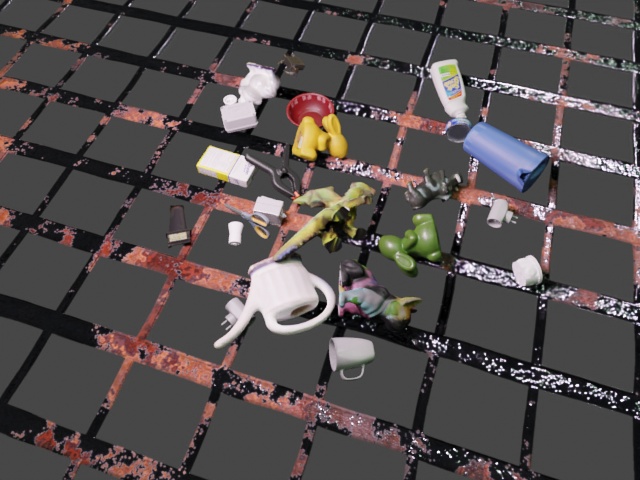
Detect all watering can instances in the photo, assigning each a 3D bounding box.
[{"bbox_3d":[-0.130,0.152,1.355,0.349,0.101,0.228,-12,59,-24],"label":"watering can"}]

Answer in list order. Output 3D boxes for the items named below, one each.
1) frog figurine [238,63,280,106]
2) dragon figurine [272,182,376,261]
[{"bbox_3d":[-0.216,-0.529,1.812,0.137,0.123,0.159,18,97,2],"label":"frog figurine"},{"bbox_3d":[0.005,-0.076,1.504,0.413,0.120,0.246,-22,32,-20],"label":"dragon figurine"}]
